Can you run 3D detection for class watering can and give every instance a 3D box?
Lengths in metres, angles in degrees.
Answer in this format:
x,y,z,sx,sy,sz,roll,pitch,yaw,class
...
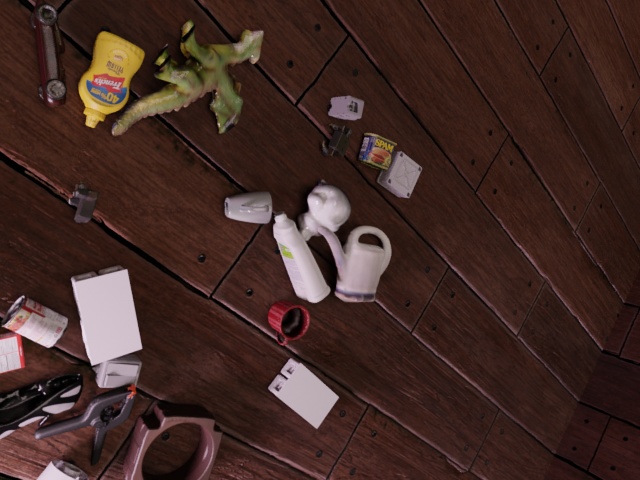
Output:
x,y,z,sx,sy,sz,roll,pitch,yaw,class
0.091,0.066,1.449,0.347,0.104,0.224,8,93,-49,watering can

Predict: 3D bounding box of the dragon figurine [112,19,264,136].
x,y,z,sx,sy,sz,roll,pitch,yaw,class
-0.265,-0.339,1.170,0.239,0.123,0.414,41,75,-40,dragon figurine

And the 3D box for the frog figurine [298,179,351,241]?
x,y,z,sx,sy,sz,roll,pitch,yaw,class
0.004,-0.069,1.379,0.162,0.123,0.134,-52,141,-30,frog figurine
